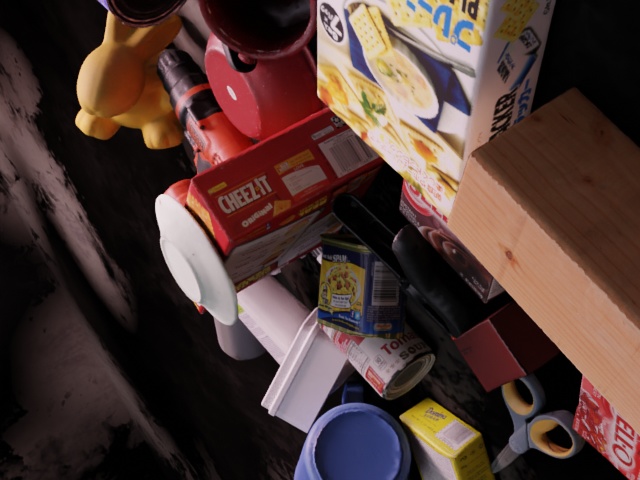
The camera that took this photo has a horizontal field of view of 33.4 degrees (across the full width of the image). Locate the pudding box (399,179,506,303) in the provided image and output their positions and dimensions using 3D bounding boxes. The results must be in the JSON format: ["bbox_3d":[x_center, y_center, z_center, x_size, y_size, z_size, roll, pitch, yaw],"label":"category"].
[{"bbox_3d":[0.109,-0.021,0.809,0.114,0.039,0.090,48,156,27],"label":"pudding box"}]

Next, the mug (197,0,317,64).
[{"bbox_3d":[-0.037,-0.186,0.802,0.093,0.081,0.117,21,134,3],"label":"mug"}]

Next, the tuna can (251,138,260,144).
[{"bbox_3d":[-0.074,-0.079,1.143,0.086,0.033,0.086,47,156,28],"label":"tuna can"}]

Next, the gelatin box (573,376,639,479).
[{"bbox_3d":[0.223,0.132,0.777,0.073,0.030,0.089,43,155,34],"label":"gelatin box"}]

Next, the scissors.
[{"bbox_3d":[0.172,0.164,0.955,0.096,0.016,0.202,58,159,4],"label":"scissors"}]

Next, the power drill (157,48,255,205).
[{"bbox_3d":[-0.127,-0.084,1.119,0.184,0.057,0.188,57,152,29],"label":"power drill"}]

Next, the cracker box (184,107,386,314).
[{"bbox_3d":[-0.046,-0.026,0.974,0.072,0.164,0.214,57,159,10],"label":"cracker box"}]

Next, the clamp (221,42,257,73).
[{"bbox_3d":[-0.096,-0.255,0.914,0.210,0.036,0.165,47,138,33],"label":"clamp"}]

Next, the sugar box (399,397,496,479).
[{"bbox_3d":[0.145,0.255,1.100,0.093,0.048,0.176,31,149,54],"label":"sugar box"}]

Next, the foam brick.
[{"bbox_3d":[0.150,0.079,0.839,0.053,0.051,0.078,57,159,7],"label":"foam brick"}]

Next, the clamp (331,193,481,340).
[{"bbox_3d":[0.085,0.031,0.873,0.171,0.039,0.120,44,179,-21],"label":"clamp"}]

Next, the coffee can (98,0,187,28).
[{"bbox_3d":[-0.199,-0.286,1.043,0.140,0.102,0.103,44,155,33],"label":"coffee can"}]

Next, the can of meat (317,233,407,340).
[{"bbox_3d":[0.039,0.041,0.977,0.102,0.057,0.084,13,101,60],"label":"can of meat"}]

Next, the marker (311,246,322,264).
[{"bbox_3d":[-0.007,0.001,1.127,0.121,0.020,0.020,51,158,17],"label":"marker"}]

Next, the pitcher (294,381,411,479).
[{"bbox_3d":[0.036,0.243,1.171,0.149,0.145,0.243,46,166,14],"label":"pitcher"}]

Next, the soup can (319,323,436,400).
[{"bbox_3d":[0.056,0.099,1.051,0.102,0.068,0.068,47,157,25],"label":"soup can"}]

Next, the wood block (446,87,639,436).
[{"bbox_3d":[0.181,0.021,0.639,0.206,0.090,0.091,50,159,21],"label":"wood block"}]

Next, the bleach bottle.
[{"bbox_3d":[-0.068,0.070,1.218,0.251,0.068,0.103,47,160,-4],"label":"bleach bottle"}]

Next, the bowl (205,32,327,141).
[{"bbox_3d":[-0.059,-0.148,0.989,0.162,0.055,0.162,47,156,28],"label":"bowl"}]
